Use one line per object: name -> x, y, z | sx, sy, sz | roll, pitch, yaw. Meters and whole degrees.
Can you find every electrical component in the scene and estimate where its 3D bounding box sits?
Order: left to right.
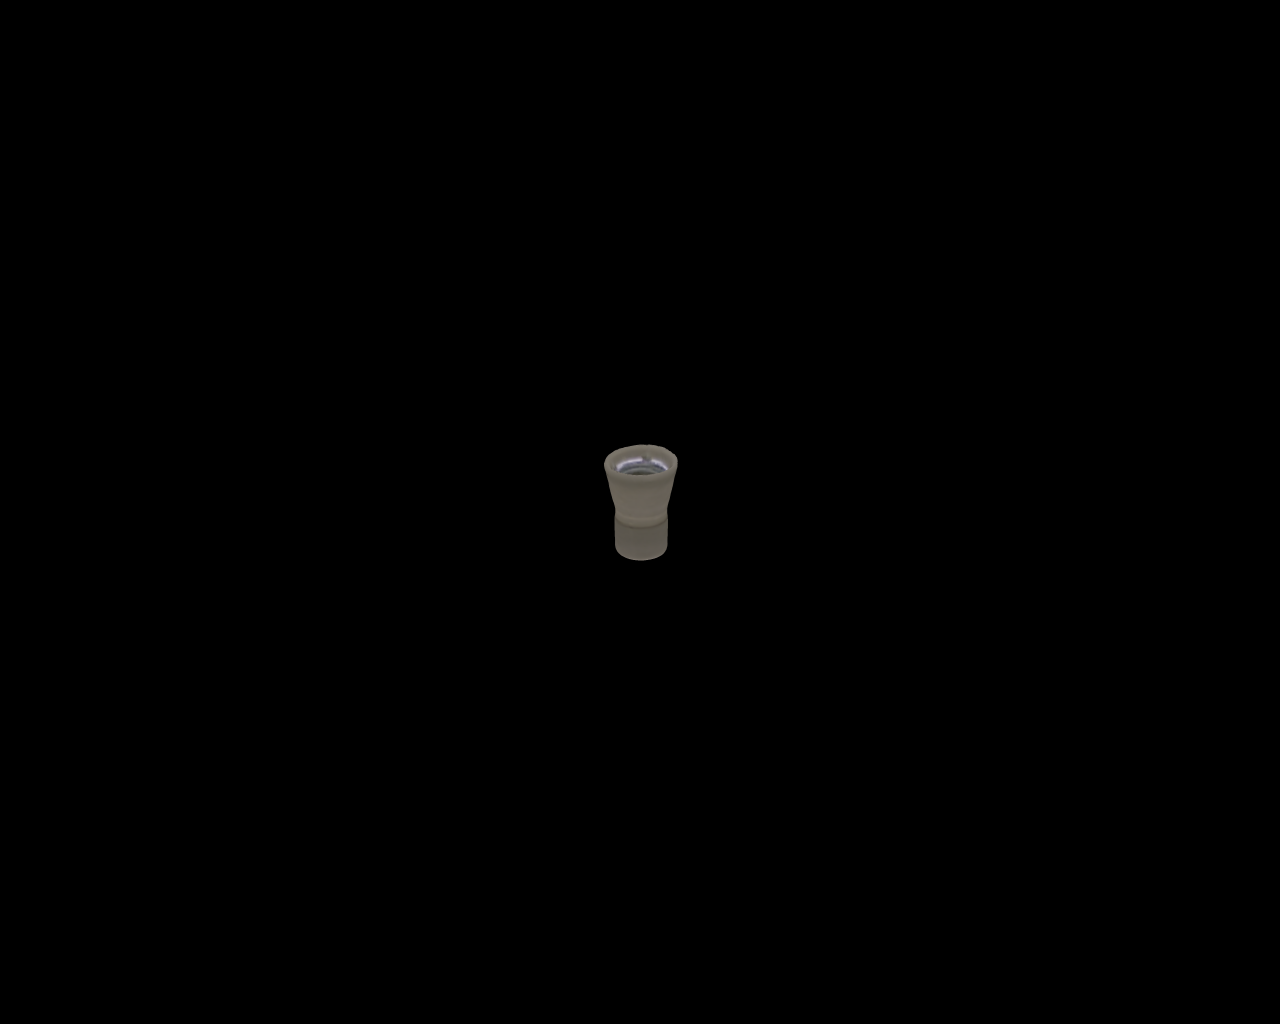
electrical component -> 0.001, -0.003, 0.650 | 0.044, 0.065, 0.044 | 0, 28, 0
